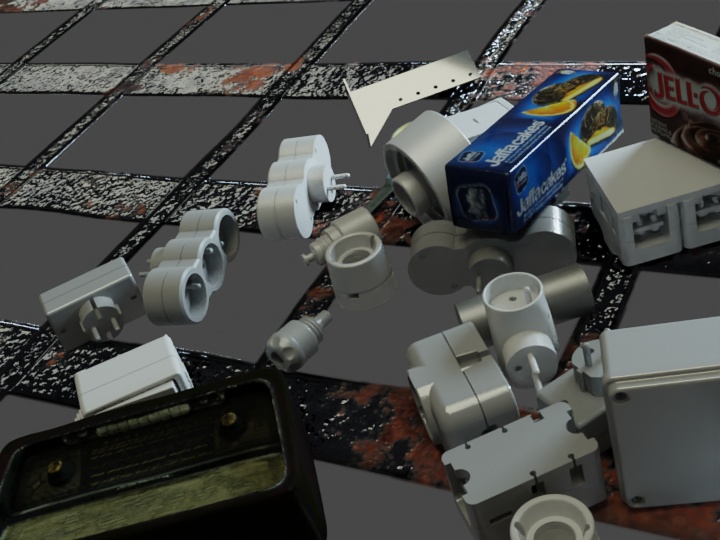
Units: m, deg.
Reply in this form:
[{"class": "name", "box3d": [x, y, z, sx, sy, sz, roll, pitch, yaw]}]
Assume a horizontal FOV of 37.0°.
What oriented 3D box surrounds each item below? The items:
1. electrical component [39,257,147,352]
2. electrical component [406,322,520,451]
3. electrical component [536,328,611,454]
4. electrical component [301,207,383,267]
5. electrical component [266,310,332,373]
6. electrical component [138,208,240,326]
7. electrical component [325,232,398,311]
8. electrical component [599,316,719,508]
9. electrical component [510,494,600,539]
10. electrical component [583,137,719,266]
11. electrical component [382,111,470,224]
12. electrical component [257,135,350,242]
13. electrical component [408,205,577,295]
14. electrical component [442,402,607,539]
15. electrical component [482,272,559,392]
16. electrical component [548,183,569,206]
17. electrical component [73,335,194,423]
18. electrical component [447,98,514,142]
[{"class": "electrical component", "box3d": [-0.235, 0.040, 0.968, 0.083, 0.047, 0.075, -26, 37, -12]}, {"class": "electrical component", "box3d": [0.070, 0.088, 0.766, 0.059, 0.053, 0.095, -20, 36, -3]}, {"class": "electrical component", "box3d": [0.164, 0.073, 0.727, 0.083, 0.075, 0.047, -30, 37, -16]}, {"class": "electrical component", "box3d": [-0.016, -0.026, 0.967, 0.078, 0.040, 0.040, -28, 37, -13]}, {"class": "electrical component", "box3d": [-0.047, 0.055, 0.878, 0.035, 0.035, 0.061, 18, 46, 39]}, {"class": "electrical component", "box3d": [-0.169, -0.003, 0.992, 0.074, 0.052, 0.138, -3, 38, 20]}, {"class": "electrical component", "box3d": [0.000, 0.000, 0.919, 0.055, 0.047, 0.055, -12, 36, 9]}, {"class": "electrical component", "box3d": [0.208, 0.087, 0.661, 0.109, 0.108, 0.056, -8, 35, 13]}, {"class": "electrical component", "box3d": [0.118, 0.168, 0.644, 0.055, 0.047, 0.055, -12, 36, 9]}, {"class": "electrical component", "box3d": [0.271, -0.065, 0.875, 0.150, 0.061, 0.089, -16, 35, 2]}, {"class": "electrical component", "box3d": [0.063, -0.079, 0.951, 0.060, 0.108, 0.108, -35, 38, -12]}, {"class": "electrical component", "box3d": [-0.047, -0.083, 1.046, 0.074, 0.052, 0.138, -5, 37, 17]}, {"class": "electrical component", "box3d": [0.107, -0.006, 0.876, 0.138, 0.052, 0.073, -8, 37, 14]}, {"class": "electrical component", "box3d": [0.106, 0.134, 0.687, 0.089, 0.055, 0.050, -23, 36, -6]}, {"class": "electrical component", "box3d": [0.119, 0.055, 0.769, 0.044, 0.077, 0.079, -15, 36, 4]}, {"class": "electrical component", "box3d": [0.154, -0.080, 0.962, 0.043, 0.043, 0.081, -23, 36, -8]}, {"class": "electrical component", "box3d": [-0.178, 0.106, 0.842, 0.096, 0.061, 0.061, -23, 36, -8]}, {"class": "electrical component", "box3d": [0.123, -0.122, 1.016, 0.096, 0.061, 0.061, -26, 36, -10]}]
